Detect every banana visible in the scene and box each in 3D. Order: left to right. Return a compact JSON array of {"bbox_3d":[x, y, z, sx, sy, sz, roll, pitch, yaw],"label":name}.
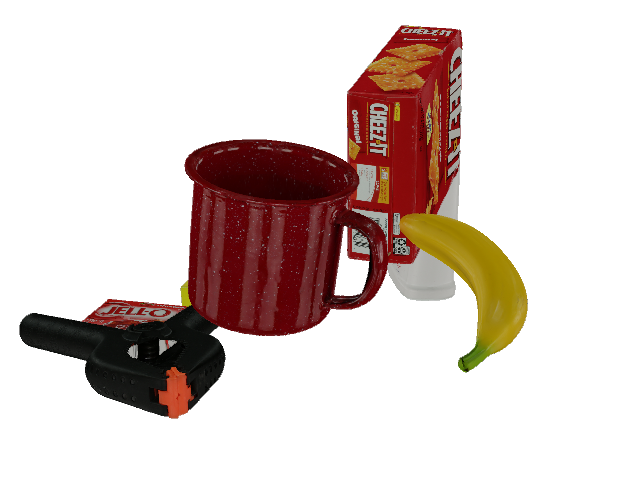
[{"bbox_3d":[0.115,0.026,0.826,0.069,0.037,0.198,-7,32,-7],"label":"banana"}]

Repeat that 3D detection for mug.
[{"bbox_3d":[-0.018,0.002,0.575,0.117,0.081,0.093,16,26,19],"label":"mug"}]

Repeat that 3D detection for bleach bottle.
[{"bbox_3d":[0.125,-0.065,1.210,0.068,0.251,0.102,-1,24,-14],"label":"bleach bottle"}]

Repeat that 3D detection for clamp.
[{"bbox_3d":[-0.115,0.076,0.764,0.164,0.036,0.210,-9,14,-25],"label":"clamp"}]

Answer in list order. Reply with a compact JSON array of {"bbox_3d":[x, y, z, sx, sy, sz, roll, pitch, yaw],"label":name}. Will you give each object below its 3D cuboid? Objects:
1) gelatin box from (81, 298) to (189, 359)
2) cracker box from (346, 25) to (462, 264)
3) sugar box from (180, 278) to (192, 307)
[{"bbox_3d":[-0.166,0.080,0.959,0.089,0.030,0.073,5,18,13],"label":"gelatin box"},{"bbox_3d":[0.084,-0.097,1.017,0.072,0.164,0.213,7,28,16],"label":"cracker box"},{"bbox_3d":[-0.070,0.033,1.137,0.093,0.048,0.176,7,28,17],"label":"sugar box"}]
